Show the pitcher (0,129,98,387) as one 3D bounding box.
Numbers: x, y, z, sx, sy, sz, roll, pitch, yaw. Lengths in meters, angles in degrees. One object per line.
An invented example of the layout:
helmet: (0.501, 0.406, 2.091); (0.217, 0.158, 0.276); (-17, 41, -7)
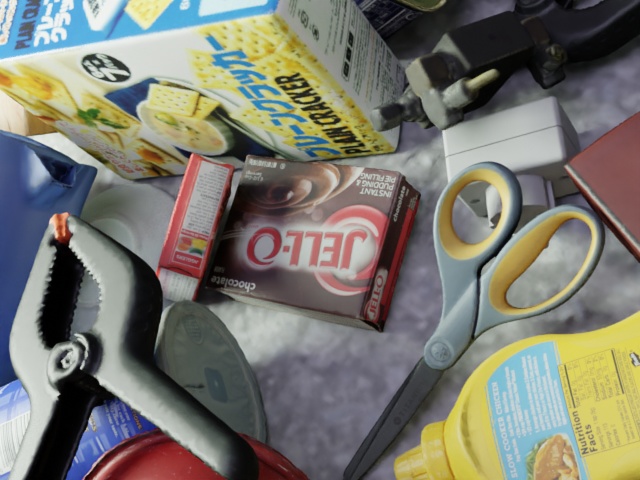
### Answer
pitcher: (-0.248, 0.043, 0.700); (0.145, 0.149, 0.243); (16, 85, -5)

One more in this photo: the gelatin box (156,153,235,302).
gelatin box: (-0.078, -0.003, 0.660); (0.030, 0.089, 0.073); (17, 72, -5)

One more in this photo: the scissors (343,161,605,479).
scissors: (0.059, 0.039, 0.572); (0.202, 0.016, 0.096); (-41, 78, 17)

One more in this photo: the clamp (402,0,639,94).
clamp: (0.128, -0.147, 0.636); (0.172, 0.039, 0.120); (-10, 69, 29)

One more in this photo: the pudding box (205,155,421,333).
pudding box: (-0.004, 0.001, 0.643); (0.114, 0.039, 0.090); (8, 74, 33)

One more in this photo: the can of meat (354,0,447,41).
can of meat: (0.040, -0.176, 0.666); (0.084, 0.057, 0.102); (-24, 50, 60)

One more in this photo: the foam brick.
foam brick: (0.173, -0.018, 0.544); (0.051, 0.053, 0.078); (-39, 56, 9)

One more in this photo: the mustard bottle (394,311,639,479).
mustard bottle: (0.125, 0.090, 0.517); (0.192, 0.058, 0.096); (-20, 57, 20)

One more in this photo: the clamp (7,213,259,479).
clamp: (-0.125, 0.076, 0.549); (0.165, 0.036, 0.210); (-35, 50, 12)

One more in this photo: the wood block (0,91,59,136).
wood block: (-0.203, -0.183, 0.747); (0.091, 0.090, 0.206); (10, 107, 35)

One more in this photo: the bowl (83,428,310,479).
bowl: (-0.066, 0.178, 0.537); (0.162, 0.055, 0.162); (3, 103, 13)

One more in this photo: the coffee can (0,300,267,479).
coffee can: (-0.117, 0.109, 0.619); (0.140, 0.102, 0.103); (-26, 58, 17)
